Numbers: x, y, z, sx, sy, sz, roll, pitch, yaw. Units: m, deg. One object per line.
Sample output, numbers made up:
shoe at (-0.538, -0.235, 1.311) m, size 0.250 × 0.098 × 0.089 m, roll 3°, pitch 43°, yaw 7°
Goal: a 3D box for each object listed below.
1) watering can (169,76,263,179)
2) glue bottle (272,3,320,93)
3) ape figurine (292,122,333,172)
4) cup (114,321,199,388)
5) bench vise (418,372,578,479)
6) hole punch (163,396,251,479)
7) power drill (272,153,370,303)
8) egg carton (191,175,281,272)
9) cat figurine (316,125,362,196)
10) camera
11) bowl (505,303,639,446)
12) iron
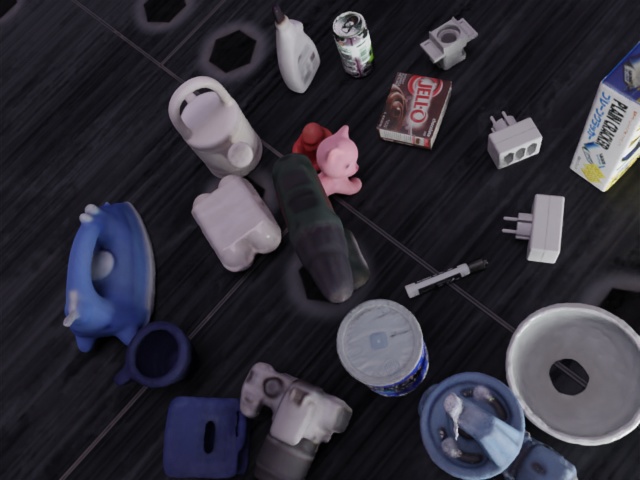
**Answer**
watering can at (-0.160, -0.176, 0.886) m, size 0.172 × 0.194 × 0.101 m, roll 25°, pitch 77°, yaw 21°
glue bottle at (-0.046, -0.316, 0.923) m, size 0.037 × 0.173 × 0.078 m, roll 23°, pitch 77°, yaw 21°
ape figurine at (-0.007, -0.150, 0.896) m, size 0.077 × 0.092 × 0.076 m, roll 17°, pitch 75°, yaw 19°
cup at (-0.226, 0.178, 0.823) m, size 0.118 × 0.095 × 0.091 m, roll -34°, pitch 66°, yaw -1°
bench vise at (0.204, 0.215, 0.636) m, size 0.207 × 0.220 × 0.121 m, roll 12°, pitch 73°, yaw 18°
hole punch at (-0.150, 0.264, 0.774) m, size 0.101 × 0.091 × 0.108 m, roll -5°, pitch 69°, yaw 12°
power drill at (0.007, 0.003, 0.770) m, size 0.075 × 0.209 × 0.229 m, roll -26°, pitch 66°, yaw 3°
egg carton at (-0.129, -0.028, 0.891) m, size 0.107 × 0.069 × 0.150 m, roll -36°, pitch 66°, yaw -2°
cat figurine at (0.012, -0.105, 0.859) m, size 0.128 × 0.118 × 0.067 m, roll -42°, pitch 66°, yaw -4°
camera at (-0.049, 0.248, 0.751) m, size 0.142 × 0.101 × 0.137 m, roll 19°, pitch 75°, yaw 20°
bowl at (0.313, 0.167, 0.708) m, size 0.167 × 0.075 × 0.167 m, roll -5°, pitch 69°, yaw 12°
iron at (-0.337, 0.034, 0.879) m, size 0.118 × 0.142 × 0.258 m, roll -9°, pitch 68°, yaw 10°
